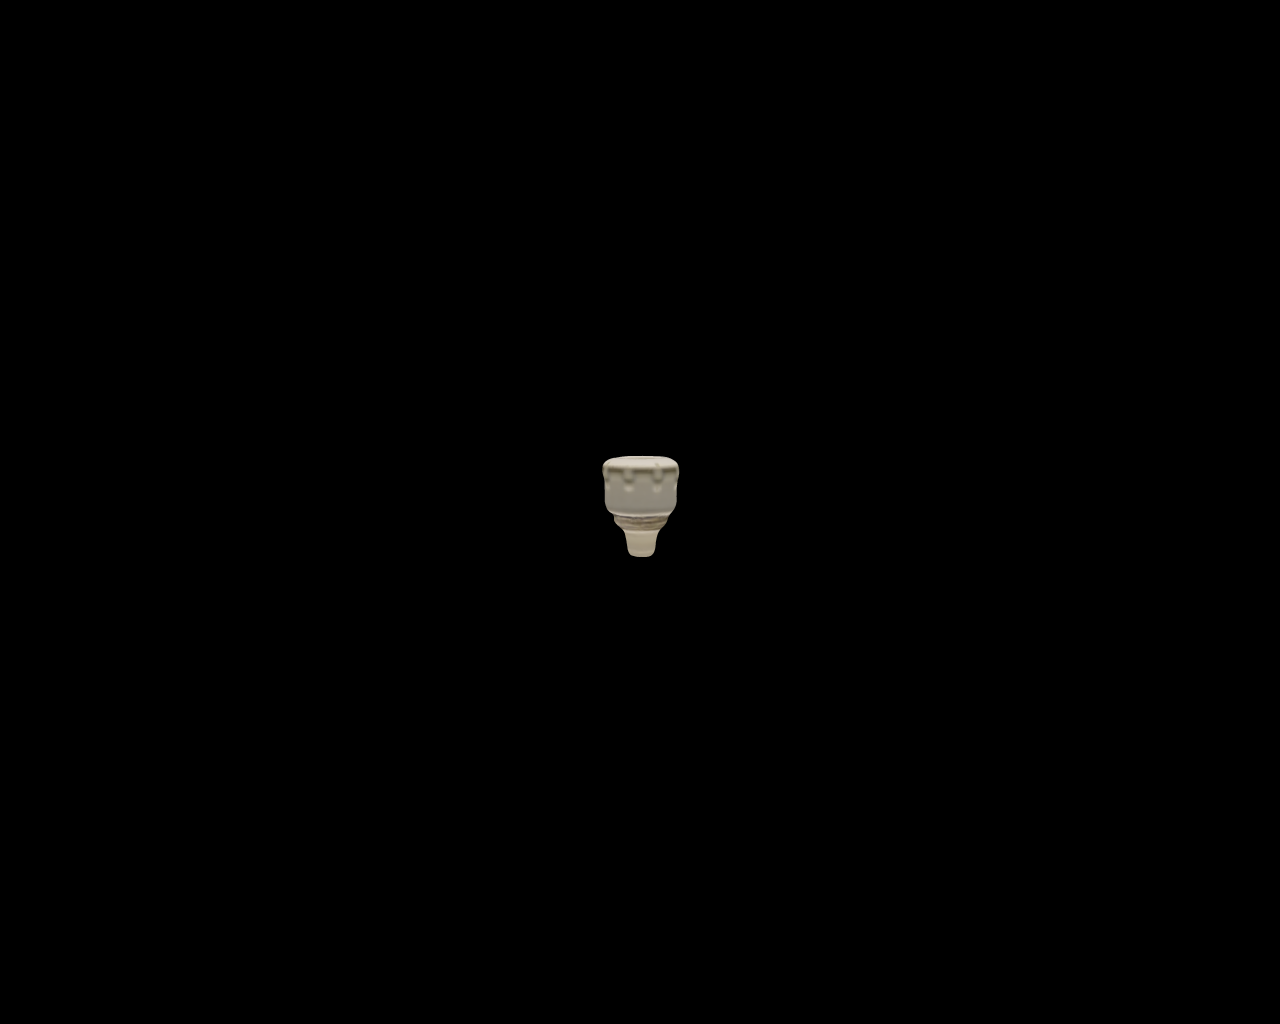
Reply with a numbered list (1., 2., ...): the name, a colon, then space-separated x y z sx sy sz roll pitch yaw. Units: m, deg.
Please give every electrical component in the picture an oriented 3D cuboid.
1. electrical component: 0.001 -0.003 0.650 0.048 0.062 0.048 0 7 0
